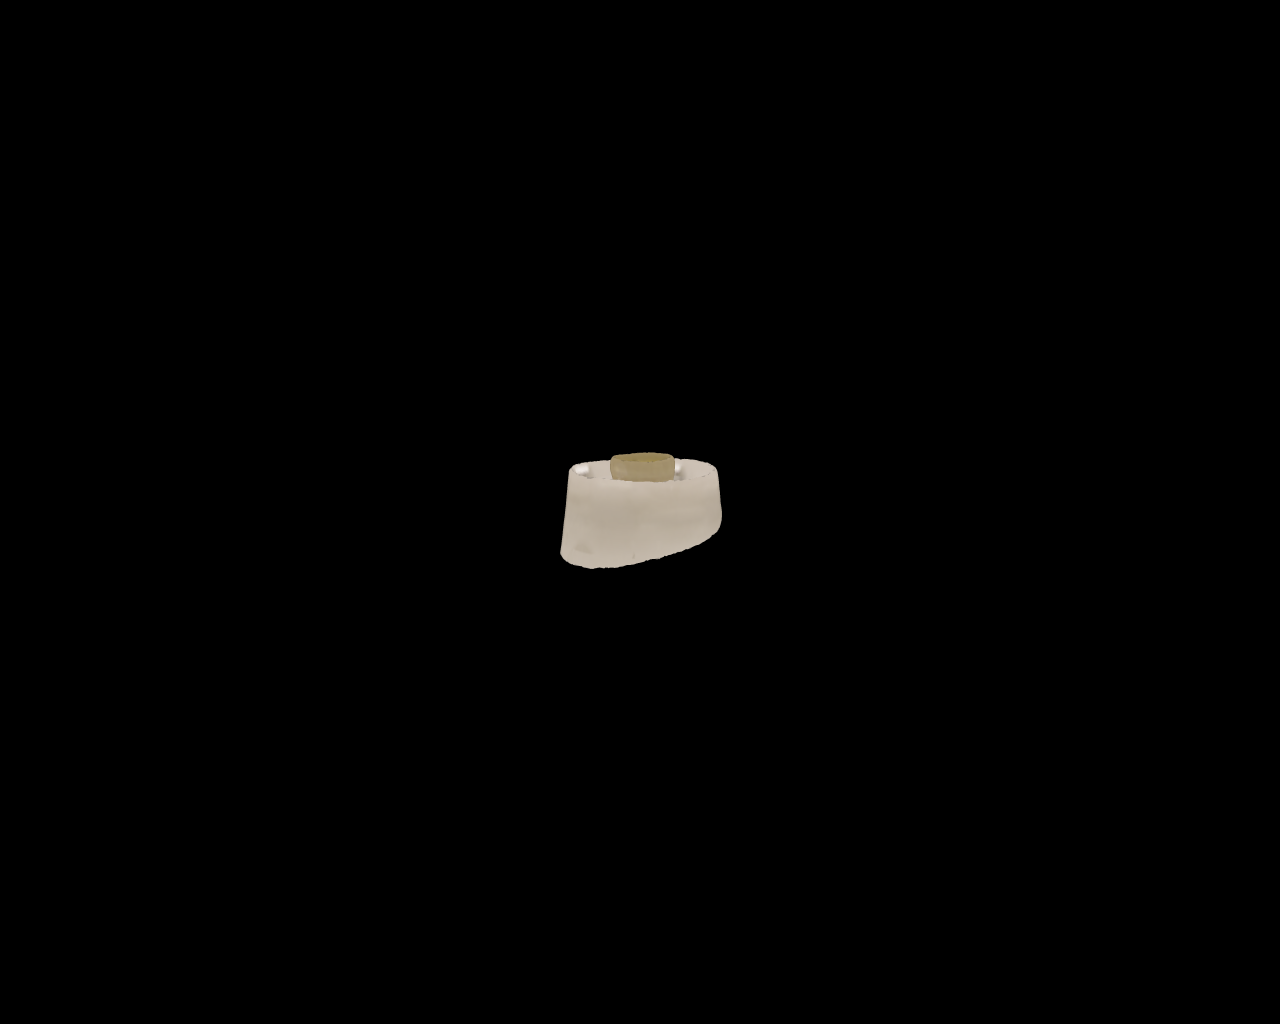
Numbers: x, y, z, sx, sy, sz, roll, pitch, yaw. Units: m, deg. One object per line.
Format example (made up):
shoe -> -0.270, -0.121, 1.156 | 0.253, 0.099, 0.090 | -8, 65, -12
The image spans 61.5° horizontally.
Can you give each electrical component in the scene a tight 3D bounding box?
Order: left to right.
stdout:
electrical component -> 0.001, -0.003, 0.650 | 0.099, 0.064, 0.099 | 0, 11, 0
